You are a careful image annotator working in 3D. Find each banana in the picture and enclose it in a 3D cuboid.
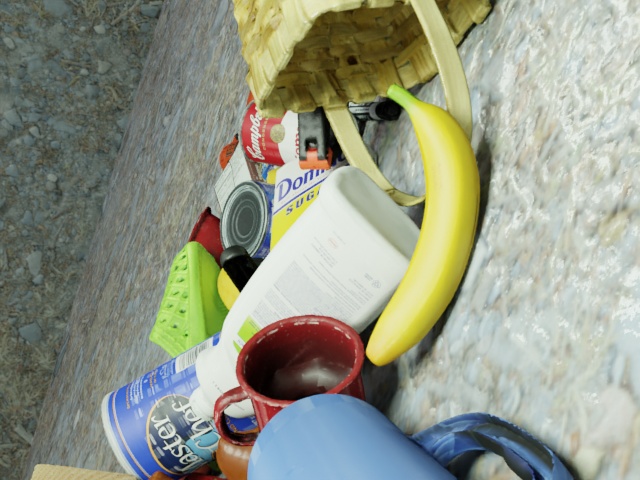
[{"bbox_3d":[0.075,-0.008,0.745,0.037,0.070,0.198,18,-104,-75],"label":"banana"}]

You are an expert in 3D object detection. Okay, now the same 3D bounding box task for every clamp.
[{"bbox_3d":[0.005,-0.143,0.941,0.039,0.120,0.171,-7,50,23],"label":"clamp"},{"bbox_3d":[-0.053,0.059,0.994,0.210,0.036,0.164,-105,-5,-74],"label":"clamp"}]

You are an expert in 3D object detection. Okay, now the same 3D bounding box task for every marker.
[{"bbox_3d":[0.049,-0.123,1.017,0.121,0.020,0.020,-160,89,-73],"label":"marker"}]

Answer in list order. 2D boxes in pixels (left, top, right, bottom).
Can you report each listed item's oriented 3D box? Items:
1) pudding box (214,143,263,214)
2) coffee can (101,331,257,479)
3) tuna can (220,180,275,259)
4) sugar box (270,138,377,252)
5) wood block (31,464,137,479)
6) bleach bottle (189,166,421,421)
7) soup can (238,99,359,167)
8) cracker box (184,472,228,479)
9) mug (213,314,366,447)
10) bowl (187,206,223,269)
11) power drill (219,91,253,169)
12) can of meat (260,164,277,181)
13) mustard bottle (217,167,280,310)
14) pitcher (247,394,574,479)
[{"bbox_3d":[-0.082,-0.047,1.249,0.090,0.039,0.113,-55,42,44],"label":"pudding box"},{"bbox_3d":[-0.113,0.154,0.978,0.140,0.102,0.103,-30,28,9],"label":"coffee can"},{"bbox_3d":[-0.065,-0.017,1.074,0.086,0.033,0.086,-14,72,50],"label":"tuna can"},{"bbox_3d":[0.003,-0.010,0.939,0.093,0.048,0.176,-24,44,25],"label":"sugar box"},{"bbox_3d":[-0.221,0.309,0.948,0.090,0.090,0.206,-92,12,-59],"label":"wood block"},{"bbox_3d":[-0.028,0.060,0.846,0.251,0.102,0.068,-45,-2,30],"label":"bleach bottle"},{"bbox_3d":[-0.020,-0.103,1.052,0.102,0.068,0.068,13,82,36],"label":"soup can"},{"bbox_3d":[-0.140,0.346,1.012,0.164,0.072,0.214,-89,24,-46],"label":"cracker box"},{"bbox_3d":[-0.020,0.118,0.776,0.093,0.117,0.081,-121,16,-52],"label":"mug"},{"bbox_3d":[-0.136,0.043,1.302,0.162,0.055,0.162,24,-96,-89],"label":"bowl"},{"bbox_3d":[-0.066,-0.174,1.355,0.185,0.057,0.187,-4,67,67],"label":"power drill"},{"bbox_3d":[-0.026,-0.115,1.175,0.084,0.057,0.102,128,155,-50],"label":"can of meat"},{"bbox_3d":[-0.048,-0.016,1.135,0.096,0.058,0.192,-102,36,-61],"label":"mustard bottle"},{"bbox_3d":[0.036,0.164,0.608,0.243,0.149,0.145,-144,57,-75],"label":"pitcher"}]
